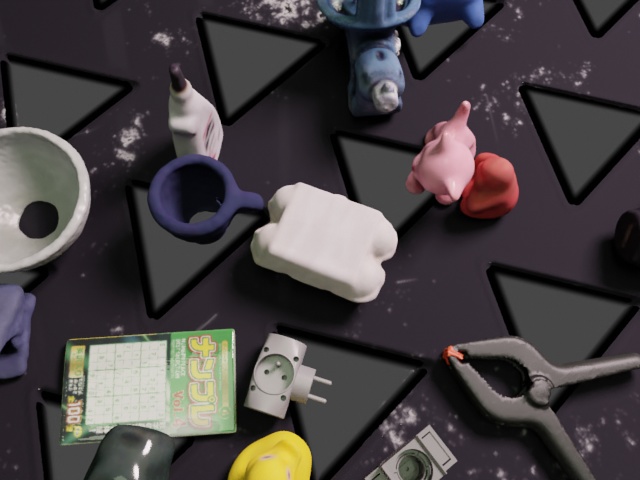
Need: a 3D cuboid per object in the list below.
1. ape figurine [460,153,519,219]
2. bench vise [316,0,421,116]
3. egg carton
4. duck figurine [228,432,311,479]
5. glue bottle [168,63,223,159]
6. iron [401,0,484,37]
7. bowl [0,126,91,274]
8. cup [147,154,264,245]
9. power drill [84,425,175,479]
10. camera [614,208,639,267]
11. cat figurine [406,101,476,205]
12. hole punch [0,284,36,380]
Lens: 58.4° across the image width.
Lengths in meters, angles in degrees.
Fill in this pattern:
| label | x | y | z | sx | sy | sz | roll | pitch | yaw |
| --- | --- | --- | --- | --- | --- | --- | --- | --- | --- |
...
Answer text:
| label | x | y | z | sx | sy | sz | roll | pitch | yaw |
| --- | --- | --- | --- | --- | --- | --- | --- | --- | --- |
| ape figurine | 0.191 | -0.065 | 0.644 | 0.076 | 0.092 | 0.078 | 38 | 74 | 11 |
| bench vise | 0.072 | -0.256 | 0.640 | 0.121 | 0.220 | 0.207 | -24 | 73 | -9 |
| egg carton | 0.006 | 0.002 | 0.627 | 0.150 | 0.069 | 0.107 | 20 | 71 | 5 |
| duck figurine | -0.051 | 0.230 | 0.537 | 0.077 | 0.086 | 0.105 | 36 | 74 | 11 |
| glue bottle | -0.139 | -0.131 | 0.615 | 0.037 | 0.173 | 0.078 | 8 | 71 | 2 |
| iron | 0.140 | -0.397 | 0.733 | 0.118 | 0.141 | 0.258 | -10 | 71 | -5 |
| bowl | -0.325 | -0.034 | 0.629 | 0.167 | 0.075 | 0.167 | 1 | 71 | -1 |
| cup | -0.117 | -0.032 | 0.623 | 0.117 | 0.095 | 0.092 | 4 | 71 | 0 |
| power drill | -0.160 | 0.269 | 0.456 | 0.075 | 0.208 | 0.230 | 9 | 71 | 2 |
| camera | 0.407 | -0.020 | 0.629 | 0.137 | 0.101 | 0.143 | 2 | 71 | 0 |
| cat figurine | 0.143 | -0.095 | 0.640 | 0.067 | 0.118 | 0.128 | 21 | 71 | 6 |
| hole punch | -0.358 | 0.087 | 0.577 | 0.108 | 0.091 | 0.101 | -2 | 71 | -2 |
